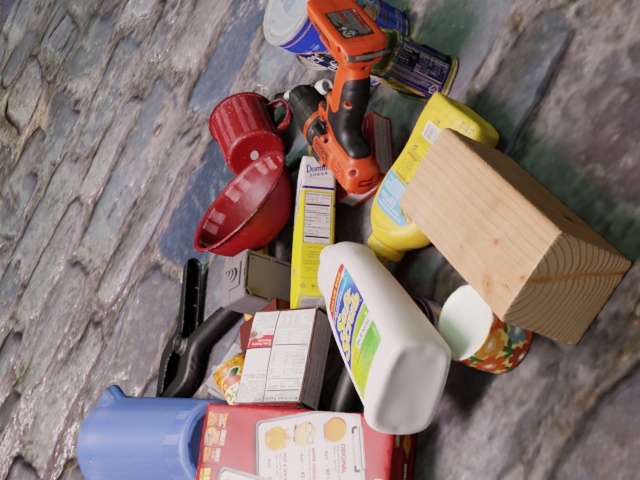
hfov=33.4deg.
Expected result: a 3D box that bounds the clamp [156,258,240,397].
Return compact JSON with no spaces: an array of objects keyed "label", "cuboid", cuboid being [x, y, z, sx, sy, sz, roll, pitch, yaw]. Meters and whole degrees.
[{"label":"clamp","cuboid":[-0.171,0.140,1.434,0.165,0.036,0.210,23,95,58]}]

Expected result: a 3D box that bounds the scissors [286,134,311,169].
[{"label":"scissors","cuboid":[-0.029,-0.096,1.363,0.202,0.016,0.096,-54,31,24]}]

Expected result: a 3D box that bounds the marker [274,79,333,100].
[{"label":"marker","cuboid":[-0.024,-0.193,1.407,0.121,0.020,0.020,-5,70,56]}]

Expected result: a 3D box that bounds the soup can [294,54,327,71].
[{"label":"soup can","cuboid":[-0.004,-0.278,1.375,0.069,0.068,0.102,-38,44,41]}]

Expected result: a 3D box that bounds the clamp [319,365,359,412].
[{"label":"clamp","cuboid":[0.018,0.192,1.120,0.120,0.039,0.171,-46,40,39]}]

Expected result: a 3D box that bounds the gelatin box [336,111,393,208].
[{"label":"gelatin box","cuboid":[0.050,-0.093,1.229,0.073,0.030,0.089,-35,46,43]}]

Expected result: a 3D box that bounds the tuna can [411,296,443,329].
[{"label":"tuna can","cuboid":[0.093,0.099,1.057,0.086,0.033,0.086,-33,48,45]}]

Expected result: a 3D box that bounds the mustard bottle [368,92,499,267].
[{"label":"mustard bottle","cuboid":[0.103,-0.050,1.098,0.192,0.058,0.096,-59,38,17]}]

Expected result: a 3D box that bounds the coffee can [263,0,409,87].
[{"label":"coffee can","cuboid":[0.019,-0.253,1.258,0.103,0.140,0.103,-33,48,45]}]

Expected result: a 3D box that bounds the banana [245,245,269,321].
[{"label":"banana","cuboid":[-0.089,0.016,1.383,0.198,0.037,0.070,-104,25,-44]}]

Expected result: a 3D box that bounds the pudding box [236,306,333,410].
[{"label":"pudding box","cuboid":[-0.037,0.131,1.155,0.090,0.039,0.113,-6,63,34]}]

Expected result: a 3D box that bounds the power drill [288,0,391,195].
[{"label":"power drill","cuboid":[0.016,-0.168,1.161,0.185,0.057,0.188,55,154,40]}]

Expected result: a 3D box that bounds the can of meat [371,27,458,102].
[{"label":"can of meat","cuboid":[0.087,-0.195,1.176,0.102,0.083,0.057,27,97,58]}]

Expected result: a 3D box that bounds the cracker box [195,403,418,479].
[{"label":"cracker box","cuboid":[-0.020,0.251,1.041,0.214,0.072,0.164,-1,71,28]}]

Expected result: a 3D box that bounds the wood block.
[{"label":"wood block","cuboid":[0.166,-0.009,0.951,0.090,0.090,0.206,-60,33,17]}]

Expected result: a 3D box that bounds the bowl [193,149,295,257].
[{"label":"bowl","cuboid":[-0.082,-0.033,1.314,0.162,0.055,0.162,-40,23,20]}]

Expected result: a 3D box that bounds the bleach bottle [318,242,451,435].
[{"label":"bleach bottle","cuboid":[0.046,0.078,1.045,0.251,0.068,0.103,-124,45,-60]}]

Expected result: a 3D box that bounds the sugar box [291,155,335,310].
[{"label":"sugar box","cuboid":[-0.008,0.002,1.221,0.093,0.048,0.176,105,166,-62]}]

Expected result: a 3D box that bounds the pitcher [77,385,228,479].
[{"label":"pitcher","cuboid":[-0.185,0.266,1.322,0.243,0.149,0.145,-13,47,50]}]

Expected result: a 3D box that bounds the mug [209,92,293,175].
[{"label":"mug","cuboid":[-0.084,-0.143,1.417,0.117,0.093,0.081,-33,46,9]}]

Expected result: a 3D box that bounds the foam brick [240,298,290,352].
[{"label":"foam brick","cuboid":[-0.052,0.112,1.255,0.078,0.051,0.053,-38,45,41]}]
